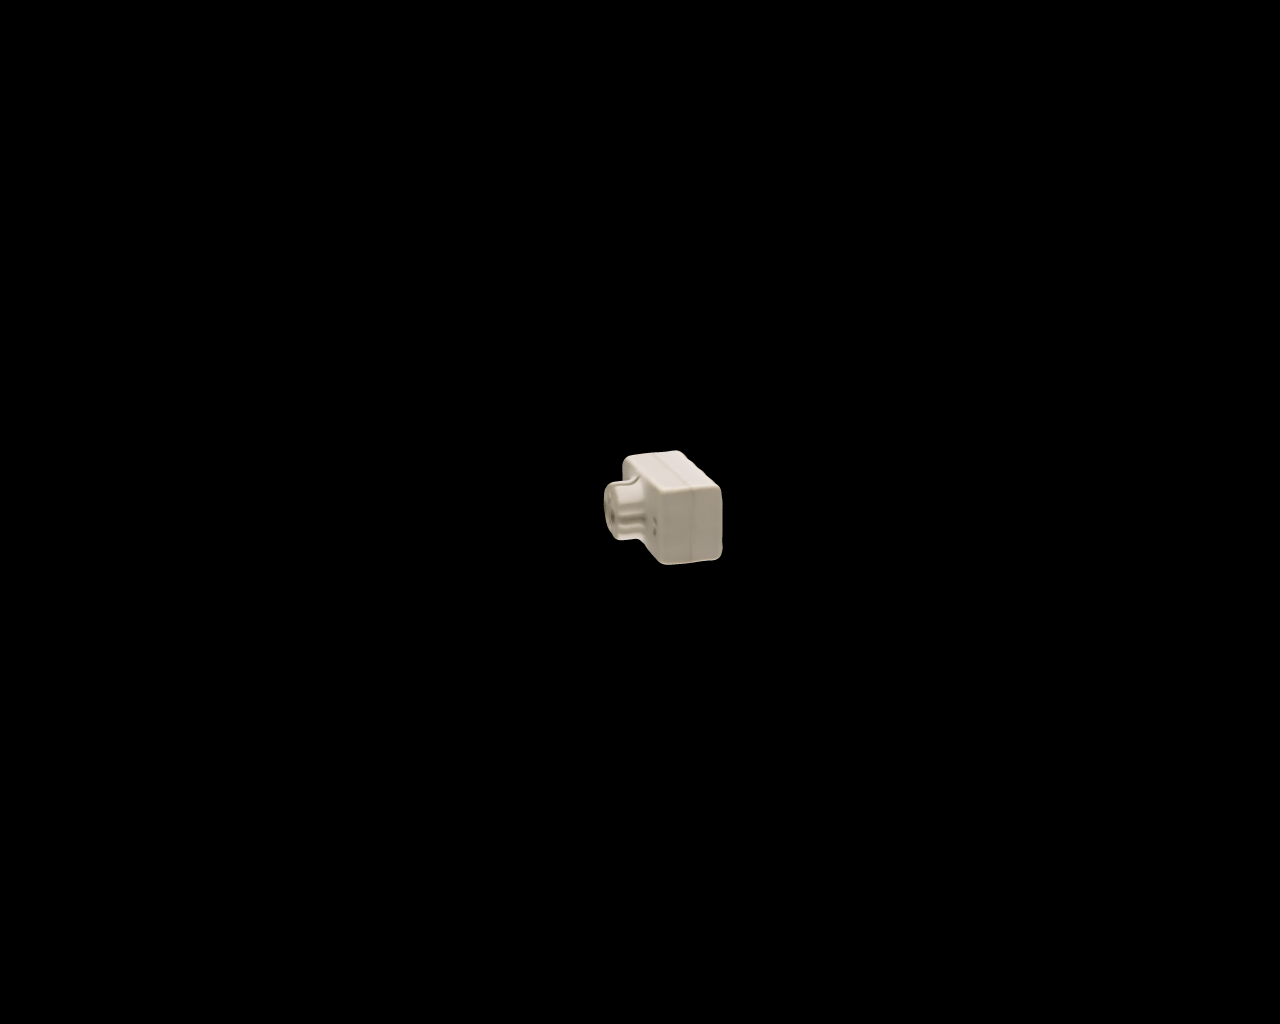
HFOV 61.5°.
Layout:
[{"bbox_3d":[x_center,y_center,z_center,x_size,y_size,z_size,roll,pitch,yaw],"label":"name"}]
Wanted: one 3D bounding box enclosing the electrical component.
[{"bbox_3d":[0.001,-0.003,0.650,0.076,0.047,0.083,-5,19,-15],"label":"electrical component"}]
